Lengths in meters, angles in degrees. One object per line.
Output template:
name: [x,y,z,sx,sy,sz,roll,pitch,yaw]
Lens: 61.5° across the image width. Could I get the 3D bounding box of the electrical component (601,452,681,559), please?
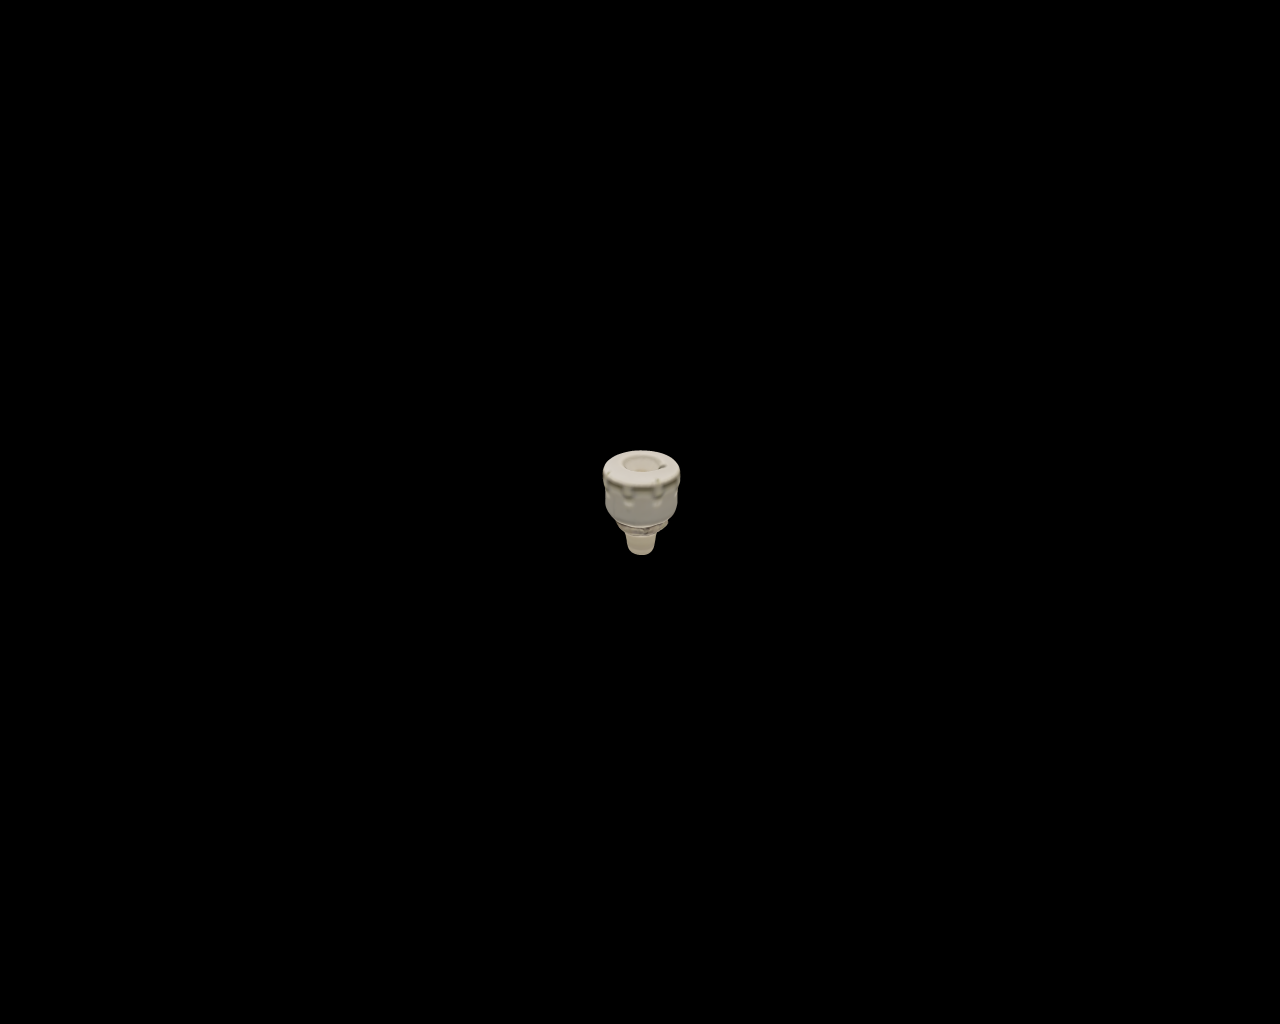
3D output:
electrical component: [0.001,-0.003,0.650,0.048,0.062,0.048,0,27,0]
